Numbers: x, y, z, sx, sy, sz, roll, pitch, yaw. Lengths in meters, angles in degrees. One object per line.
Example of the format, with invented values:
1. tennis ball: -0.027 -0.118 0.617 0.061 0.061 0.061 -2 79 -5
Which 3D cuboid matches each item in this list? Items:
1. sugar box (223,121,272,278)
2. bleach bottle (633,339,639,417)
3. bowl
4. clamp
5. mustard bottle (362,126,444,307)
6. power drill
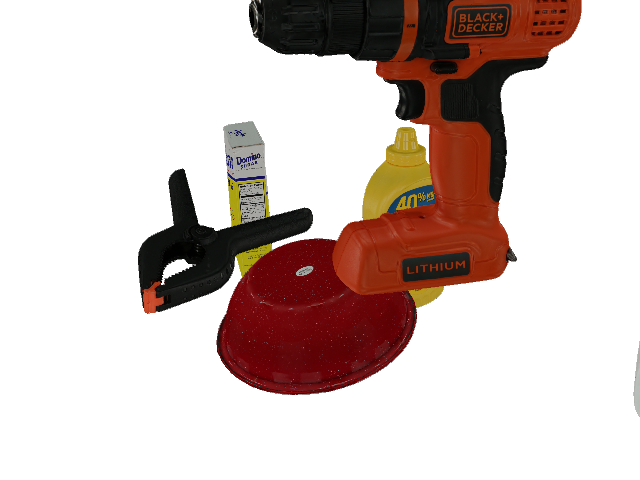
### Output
1. sugar box: -0.090 -0.049 1.320 0.048 0.176 0.093 -10 24 -9
2. bleach bottle: 0.286 0.058 0.761 0.103 0.068 0.250 11 22 19
3. bowl: -0.007 0.046 0.834 0.162 0.055 0.162 -8 33 5
4. clamp: -0.126 -0.001 1.065 0.165 0.036 0.209 22 40 22
5. mustard bottle: 0.088 -0.024 1.111 0.096 0.192 0.058 -16 26 -31
6. power drill: 0.049 -0.063 0.600 0.184 0.188 0.057 -5 30 -14
